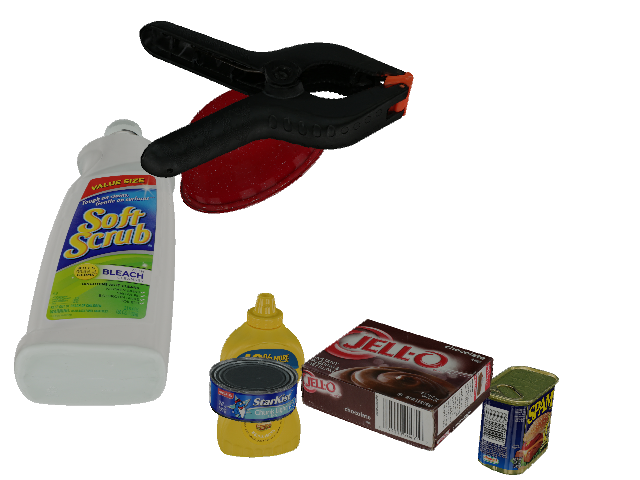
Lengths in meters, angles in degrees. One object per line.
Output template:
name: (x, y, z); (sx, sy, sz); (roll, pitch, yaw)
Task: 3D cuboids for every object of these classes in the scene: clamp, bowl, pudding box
clamp: (-0.030, -0.080, 0.640); (0.171, 0.120, 0.039); (4, -32, -1)
bowl: (-0.073, -0.099, 1.005); (0.162, 0.055, 0.162); (-20, 35, 15)
pudding box: (0.056, 0.102, 0.778); (0.114, 0.039, 0.089); (17, 30, 31)

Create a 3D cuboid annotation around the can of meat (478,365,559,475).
can of meat: (0.207, 0.189, 1.123); (0.058, 0.084, 0.101); (12, 17, 31)

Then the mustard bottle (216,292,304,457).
mustard bottle: (-0.067, 0.152, 1.225); (0.096, 0.192, 0.058); (0, 18, -13)

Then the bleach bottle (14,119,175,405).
bleach bottle: (-0.158, 0.001, 0.782); (0.102, 0.251, 0.068); (2, -45, -9)

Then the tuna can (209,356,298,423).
tuna can: (-0.065, 0.143, 1.026); (0.086, 0.034, 0.086); (3, 15, -1)
